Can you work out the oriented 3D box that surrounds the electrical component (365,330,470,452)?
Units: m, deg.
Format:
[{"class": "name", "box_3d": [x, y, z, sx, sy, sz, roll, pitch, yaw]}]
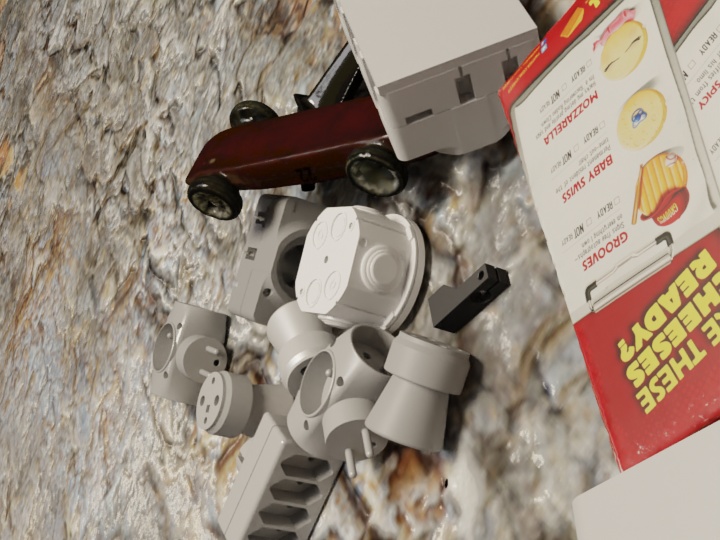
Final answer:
[{"class": "electrical component", "box_3d": [0.032, 0.065, 0.583, 0.045, 0.045, 0.055, 21, 93, 61]}]

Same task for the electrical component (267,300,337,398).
[{"class": "electrical component", "box_3d": [-0.034, 0.053, 0.702, 0.045, 0.045, 0.055, -58, 33, 25]}]

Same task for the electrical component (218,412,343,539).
[{"class": "electrical component", "box_3d": [-0.057, 0.131, 0.698, 0.083, 0.047, 0.076, -66, 30, 12]}]

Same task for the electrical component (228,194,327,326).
[{"class": "electrical component", "box_3d": [-0.049, -0.004, 0.752, 0.056, 0.050, 0.089, 12, 86, 61]}]

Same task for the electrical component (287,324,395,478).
[{"class": "electrical component", "box_3d": [-0.005, 0.085, 0.633, 0.077, 0.044, 0.079, -54, 29, 30]}]

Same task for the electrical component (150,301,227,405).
[{"class": "electrical component", "box_3d": [-0.131, 0.069, 0.859, 0.079, 0.044, 0.077, 10, 84, 60]}]

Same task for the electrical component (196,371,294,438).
[{"class": "electrical component", "box_3d": [-0.080, 0.096, 0.746, 0.045, 0.055, 0.045, -35, 46, 48]}]

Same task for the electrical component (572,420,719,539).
[{"class": "electrical component", "box_3d": [0.136, 0.093, 0.360, 0.113, 0.078, 0.057, -43, 38, 42]}]

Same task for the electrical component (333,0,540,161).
[{"class": "electrical component", "box_3d": [0.041, -0.137, 0.625, 0.089, 0.061, 0.150, -20, 44, 2]}]

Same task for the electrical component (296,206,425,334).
[{"class": "electrical component", "box_3d": [0.000, 0.000, 0.666, 0.080, 0.051, 0.080, -35, 47, 48]}]

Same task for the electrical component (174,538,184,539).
[{"class": "electrical component", "box_3d": [-0.136, 0.256, 0.757, 0.109, 0.056, 0.108, -36, 46, 47]}]
